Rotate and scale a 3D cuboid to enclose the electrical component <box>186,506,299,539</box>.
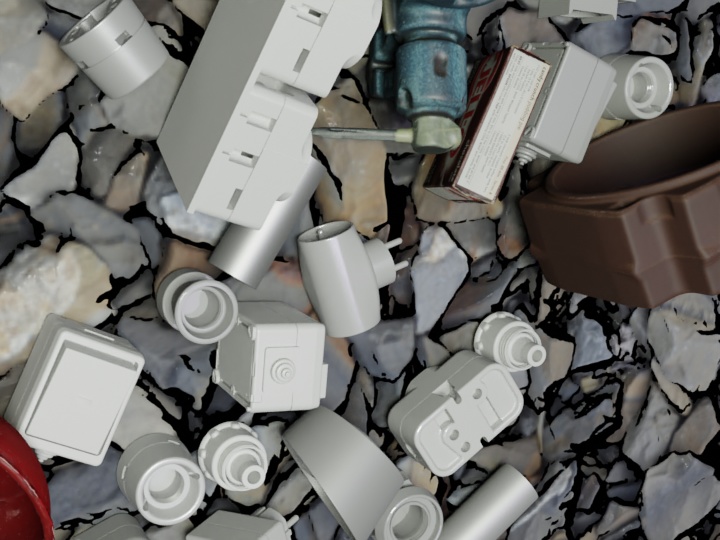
[{"bbox_3d":[-0.077,0.202,0.802,0.077,0.066,0.047,-32,115,-49],"label":"electrical component"}]

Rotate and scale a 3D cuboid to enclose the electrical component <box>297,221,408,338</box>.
[{"bbox_3d":[0.000,0.000,0.807,0.079,0.044,0.077,-23,109,-21],"label":"electrical component"}]

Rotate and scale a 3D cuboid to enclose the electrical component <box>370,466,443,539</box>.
[{"bbox_3d":[0.030,0.192,0.851,0.058,0.057,0.078,-42,114,-13],"label":"electrical component"}]

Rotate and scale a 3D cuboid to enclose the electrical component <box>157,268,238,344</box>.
[{"bbox_3d":[-0.115,0.024,0.750,0.045,0.055,0.045,-5,102,-25],"label":"electrical component"}]

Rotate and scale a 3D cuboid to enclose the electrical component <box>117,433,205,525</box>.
[{"bbox_3d":[-0.141,0.150,0.766,0.055,0.047,0.055,-5,102,-25],"label":"electrical component"}]

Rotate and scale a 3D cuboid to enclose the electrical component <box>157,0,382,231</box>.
[{"bbox_3d":[-0.057,-0.131,0.688,0.060,0.105,0.186,17,113,-30],"label":"electrical component"}]

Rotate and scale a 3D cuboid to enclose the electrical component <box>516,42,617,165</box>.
[{"bbox_3d":[0.152,-0.124,0.846,0.061,0.062,0.096,21,90,-27],"label":"electrical component"}]

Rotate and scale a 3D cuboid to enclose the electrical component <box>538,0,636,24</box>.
[{"bbox_3d":[0.174,-0.229,0.847,0.081,0.042,0.063,1,98,-26],"label":"electrical component"}]

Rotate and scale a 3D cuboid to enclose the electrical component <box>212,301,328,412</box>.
[{"bbox_3d":[-0.060,0.061,0.760,0.061,0.096,0.061,0,100,-26],"label":"electrical component"}]

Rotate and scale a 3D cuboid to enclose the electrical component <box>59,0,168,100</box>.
[{"bbox_3d":[-0.158,-0.144,0.698,0.055,0.055,0.047,-45,119,-12],"label":"electrical component"}]

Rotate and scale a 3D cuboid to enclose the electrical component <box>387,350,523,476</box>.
[{"bbox_3d":[0.073,0.111,0.855,0.095,0.059,0.053,-38,114,-14],"label":"electrical component"}]

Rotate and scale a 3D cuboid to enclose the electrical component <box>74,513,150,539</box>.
[{"bbox_3d":[-0.187,0.221,0.751,0.095,0.059,0.053,-28,110,-19],"label":"electrical component"}]

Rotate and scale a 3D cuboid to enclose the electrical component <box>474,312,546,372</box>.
[{"bbox_3d":[0.125,0.062,0.869,0.048,0.062,0.048,-5,102,-25],"label":"electrical component"}]

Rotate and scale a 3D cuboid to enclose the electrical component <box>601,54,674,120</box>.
[{"bbox_3d":[0.223,-0.150,0.883,0.055,0.047,0.055,-5,102,-25],"label":"electrical component"}]

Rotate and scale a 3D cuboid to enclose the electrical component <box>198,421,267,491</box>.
[{"bbox_3d":[-0.088,0.140,0.782,0.048,0.062,0.048,-5,102,-25],"label":"electrical component"}]

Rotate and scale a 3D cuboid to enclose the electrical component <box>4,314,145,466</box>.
[{"bbox_3d":[-0.194,0.087,0.721,0.062,0.061,0.096,24,89,-27],"label":"electrical component"}]

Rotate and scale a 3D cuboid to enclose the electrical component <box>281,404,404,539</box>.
[{"bbox_3d":[-0.017,0.149,0.798,0.064,0.099,0.099,-48,116,-17],"label":"electrical component"}]
